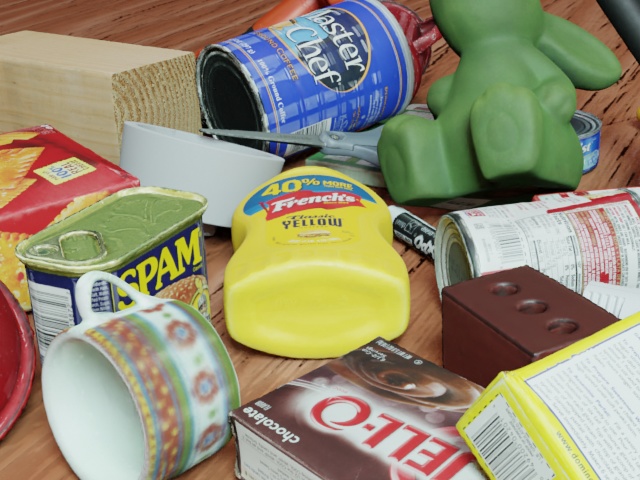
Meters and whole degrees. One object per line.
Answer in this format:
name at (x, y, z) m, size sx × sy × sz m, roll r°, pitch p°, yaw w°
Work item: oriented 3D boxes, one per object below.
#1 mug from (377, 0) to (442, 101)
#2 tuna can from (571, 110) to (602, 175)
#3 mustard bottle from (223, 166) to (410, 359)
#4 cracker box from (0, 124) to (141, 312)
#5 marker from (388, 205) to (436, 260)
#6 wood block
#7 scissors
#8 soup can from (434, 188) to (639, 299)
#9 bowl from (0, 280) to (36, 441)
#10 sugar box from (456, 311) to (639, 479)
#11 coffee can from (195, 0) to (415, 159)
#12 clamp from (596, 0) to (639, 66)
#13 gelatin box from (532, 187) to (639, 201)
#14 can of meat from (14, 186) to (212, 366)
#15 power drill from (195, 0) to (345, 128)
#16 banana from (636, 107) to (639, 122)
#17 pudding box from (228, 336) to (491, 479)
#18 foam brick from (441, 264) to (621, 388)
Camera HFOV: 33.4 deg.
mug at (0.064, -0.167, 0.968) m, size 0.117 × 0.093 × 0.081 m, roll -24°, pitch 22°, yaw 20°
tuna can at (0.171, -0.075, 0.817) m, size 0.086 × 0.034 × 0.086 m, roll -3°, pitch 23°, yaw 1°
mustard bottle at (-0.004, 0.000, 0.624) m, size 0.096 × 0.058 × 0.191 m, roll -4°, pitch 22°, yaw 0°
cracker box at (-0.234, -0.005, 0.646) m, size 0.213 × 0.072 × 0.164 m, roll -17°, pitch 26°, yaw -28°
marker at (0.074, 0.006, 0.653) m, size 0.020 × 0.020 × 0.121 m, roll -13°, pitch 25°, yaw -24°
wood block at (-0.204, -0.113, 0.880) m, size 0.206 × 0.090 × 0.090 m, roll 14°, pitch 28°, yaw 35°
scissors at (0.024, -0.059, 0.750) m, size 0.201 × 0.016 × 0.096 m, roll -5°, pitch 35°, yaw -28°
soup can at (0.119, 0.012, 0.569) m, size 0.102 × 0.068 × 0.068 m, roll -8°, pitch 23°, yaw -10°
bowl at (-0.210, 0.039, 0.479) m, size 0.162 × 0.055 × 0.162 m, roll 7°, pitch 44°, yaw -7°
sugar box at (0.147, 0.069, 0.410) m, size 0.175 × 0.048 × 0.093 m, roll -16°, pitch 63°, yaw -35°
coffee can at (-0.012, -0.124, 0.837) m, size 0.140 × 0.103 × 0.103 m, roll -24°, pitch 30°, yaw -26°
clamp at (0.251, -0.089, 0.708) m, size 0.164 × 0.036 × 0.210 m, roll 23°, pitch 52°, yaw -10°
gelatin box at (0.180, -0.005, 0.652) m, size 0.089 × 0.030 × 0.073 m, roll -5°, pitch 24°, yaw -5°
can of meat at (-0.097, 0.030, 0.529) m, size 0.058 × 0.084 × 0.101 m, roll 9°, pitch 25°, yaw 26°
power drill at (-0.043, -0.176, 0.948) m, size 0.188 × 0.057 × 0.184 m, roll -35°, pitch 23°, yaw 8°
banana at (0.301, -0.076, 0.799) m, size 0.069 × 0.037 × 0.198 m, roll -3°, pitch 23°, yaw -2°
pudding box at (0.032, 0.088, 0.433) m, size 0.089 × 0.039 × 0.114 m, roll -21°, pitch 29°, yaw -38°
foam brick at (0.097, 0.053, 0.494) m, size 0.052 × 0.051 × 0.078 m, roll -13°, pitch 25°, yaw -23°
